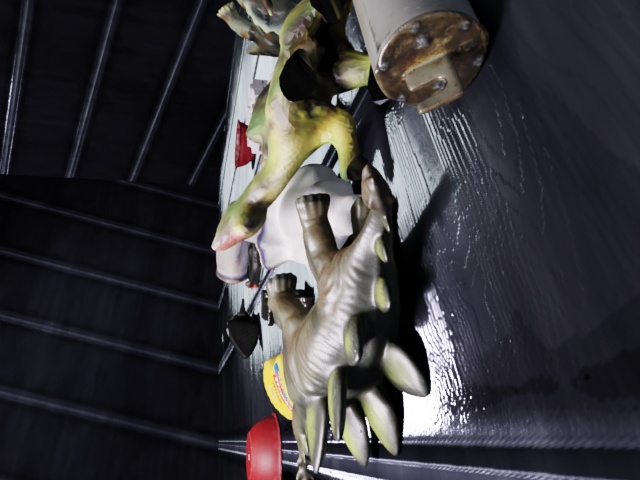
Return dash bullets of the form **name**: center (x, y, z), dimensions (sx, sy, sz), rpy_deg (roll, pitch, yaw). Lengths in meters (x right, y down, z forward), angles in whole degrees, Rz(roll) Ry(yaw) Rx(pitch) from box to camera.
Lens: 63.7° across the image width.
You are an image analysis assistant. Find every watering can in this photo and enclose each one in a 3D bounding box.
- **watering can**: center (-0.267, 0.034, 1.598), dimensions (0.104, 0.222, 0.351), rpy_deg (1, 12, -14)

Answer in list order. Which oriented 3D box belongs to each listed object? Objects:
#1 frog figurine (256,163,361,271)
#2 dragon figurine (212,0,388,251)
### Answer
- **frog figurine**: center (0.002, -0.031, 0.621), dimensions (0.158, 0.140, 0.121), rpy_deg (-15, -31, 37)
- **dragon figurine**: center (-0.028, -0.178, 0.570), dimensions (0.121, 0.414, 0.242), rpy_deg (23, -14, -29)
